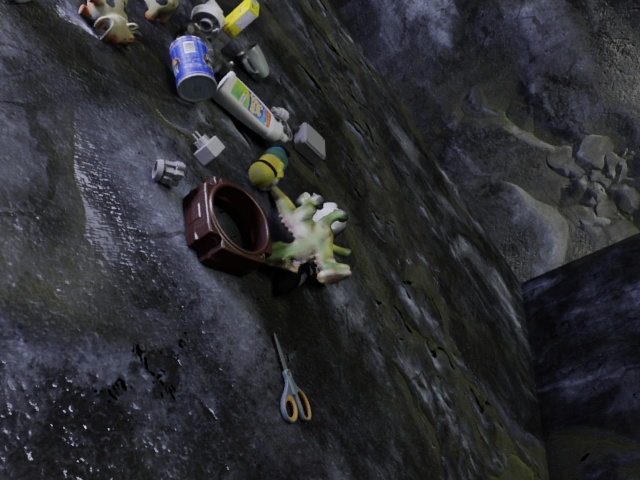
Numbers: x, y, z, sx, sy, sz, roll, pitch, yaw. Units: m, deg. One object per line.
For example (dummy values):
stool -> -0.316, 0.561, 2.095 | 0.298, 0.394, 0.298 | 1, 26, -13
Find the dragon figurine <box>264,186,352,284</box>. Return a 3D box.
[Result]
dragon figurine -> -0.067, -0.014, 1.315 | 0.414, 0.119, 0.246 | 32, 40, 29

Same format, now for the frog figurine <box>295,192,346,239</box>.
frog figurine -> 0.005, -0.077, 1.539 | 0.139, 0.122, 0.158 | -35, 107, -44
